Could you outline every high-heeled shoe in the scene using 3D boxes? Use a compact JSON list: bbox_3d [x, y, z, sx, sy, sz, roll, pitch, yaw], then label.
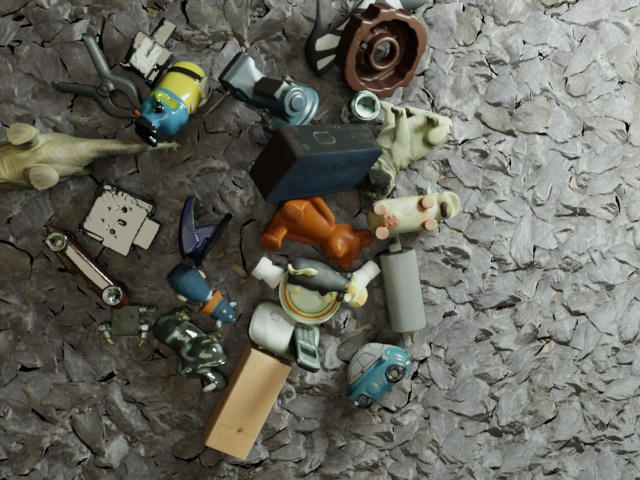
[{"bbox_3d":[0.091,-0.399,1.045,0.249,0.086,0.145,-7,105,-7],"label":"high-heeled shoe"}]

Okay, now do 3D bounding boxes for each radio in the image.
[{"bbox_3d":[-0.002,-0.143,0.977,0.229,0.131,0.073,-14,64,-41],"label":"radio"}]

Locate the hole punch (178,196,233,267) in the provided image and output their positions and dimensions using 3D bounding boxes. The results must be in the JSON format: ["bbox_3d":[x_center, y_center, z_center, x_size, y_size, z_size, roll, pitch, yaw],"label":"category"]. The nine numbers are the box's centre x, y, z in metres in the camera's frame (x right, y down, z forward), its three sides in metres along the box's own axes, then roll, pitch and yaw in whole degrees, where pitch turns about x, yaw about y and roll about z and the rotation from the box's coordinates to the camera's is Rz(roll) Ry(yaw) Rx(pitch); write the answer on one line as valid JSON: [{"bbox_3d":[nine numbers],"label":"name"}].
[{"bbox_3d":[-0.233,-0.016,1.009,0.092,0.142,0.116,31,77,-14],"label":"hole punch"}]

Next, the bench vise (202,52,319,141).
[{"bbox_3d":[-0.075,-0.233,1.002,0.240,0.224,0.129,42,70,-44],"label":"bench vise"}]

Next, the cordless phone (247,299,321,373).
[{"bbox_3d":[-0.068,0.196,1.033,0.146,0.184,0.088,28,96,-12],"label":"cordless phone"}]

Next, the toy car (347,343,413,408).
[{"bbox_3d":[0.111,0.270,1.123,0.161,0.109,0.103,-43,79,9],"label":"toy car"}]

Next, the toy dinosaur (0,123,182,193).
[{"bbox_3d":[-0.478,-0.136,0.913,0.472,0.199,0.105,-7,98,-11],"label":"toy dinosaur"}]

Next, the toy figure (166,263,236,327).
[{"bbox_3d":[-0.230,0.109,1.059,0.064,0.058,0.154,-44,107,4],"label":"toy figure"}]

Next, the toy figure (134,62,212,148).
[{"bbox_3d":[-0.266,-0.250,0.966,0.089,0.082,0.180,50,55,-23],"label":"toy figure"}]

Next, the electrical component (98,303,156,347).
[{"bbox_3d":[-0.376,0.163,1.046,0.102,0.045,0.078,8,97,-11],"label":"electrical component"}]

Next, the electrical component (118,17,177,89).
[{"bbox_3d":[-0.310,-0.351,0.993,0.075,0.048,0.119,31,91,-12],"label":"electrical component"}]

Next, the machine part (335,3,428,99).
[{"bbox_3d":[0.115,-0.358,1.022,0.179,0.056,0.179,-16,133,-18],"label":"machine part"}]

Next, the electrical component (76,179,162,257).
[{"bbox_3d":[-0.372,-0.037,1.017,0.134,0.058,0.115,27,94,-12],"label":"electrical component"}]

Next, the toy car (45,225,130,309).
[{"bbox_3d":[-0.436,0.052,0.999,0.053,0.089,0.202,-44,103,-6],"label":"toy car"}]

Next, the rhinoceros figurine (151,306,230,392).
[{"bbox_3d":[-0.248,0.219,1.061,0.112,0.073,0.190,-42,101,-4],"label":"rhinoceros figurine"}]

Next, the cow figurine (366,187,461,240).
[{"bbox_3d":[0.188,-0.054,1.076,0.195,0.127,0.085,-11,99,-7],"label":"cow figurine"}]

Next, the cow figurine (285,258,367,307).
[{"bbox_3d":[0.016,0.081,1.049,0.167,0.098,0.068,15,71,2],"label":"cow figurine"}]

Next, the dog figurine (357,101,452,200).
[{"bbox_3d":[0.171,-0.168,1.084,0.172,0.121,0.190,9,110,-8],"label":"dog figurine"}]

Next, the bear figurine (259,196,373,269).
[{"bbox_3d":[-0.001,-0.006,1.053,0.196,0.132,0.120,38,121,-8],"label":"bear figurine"}]

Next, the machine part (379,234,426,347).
[{"bbox_3d":[0.172,0.102,1.117,0.079,0.079,0.243,-11,97,-8],"label":"machine part"}]
